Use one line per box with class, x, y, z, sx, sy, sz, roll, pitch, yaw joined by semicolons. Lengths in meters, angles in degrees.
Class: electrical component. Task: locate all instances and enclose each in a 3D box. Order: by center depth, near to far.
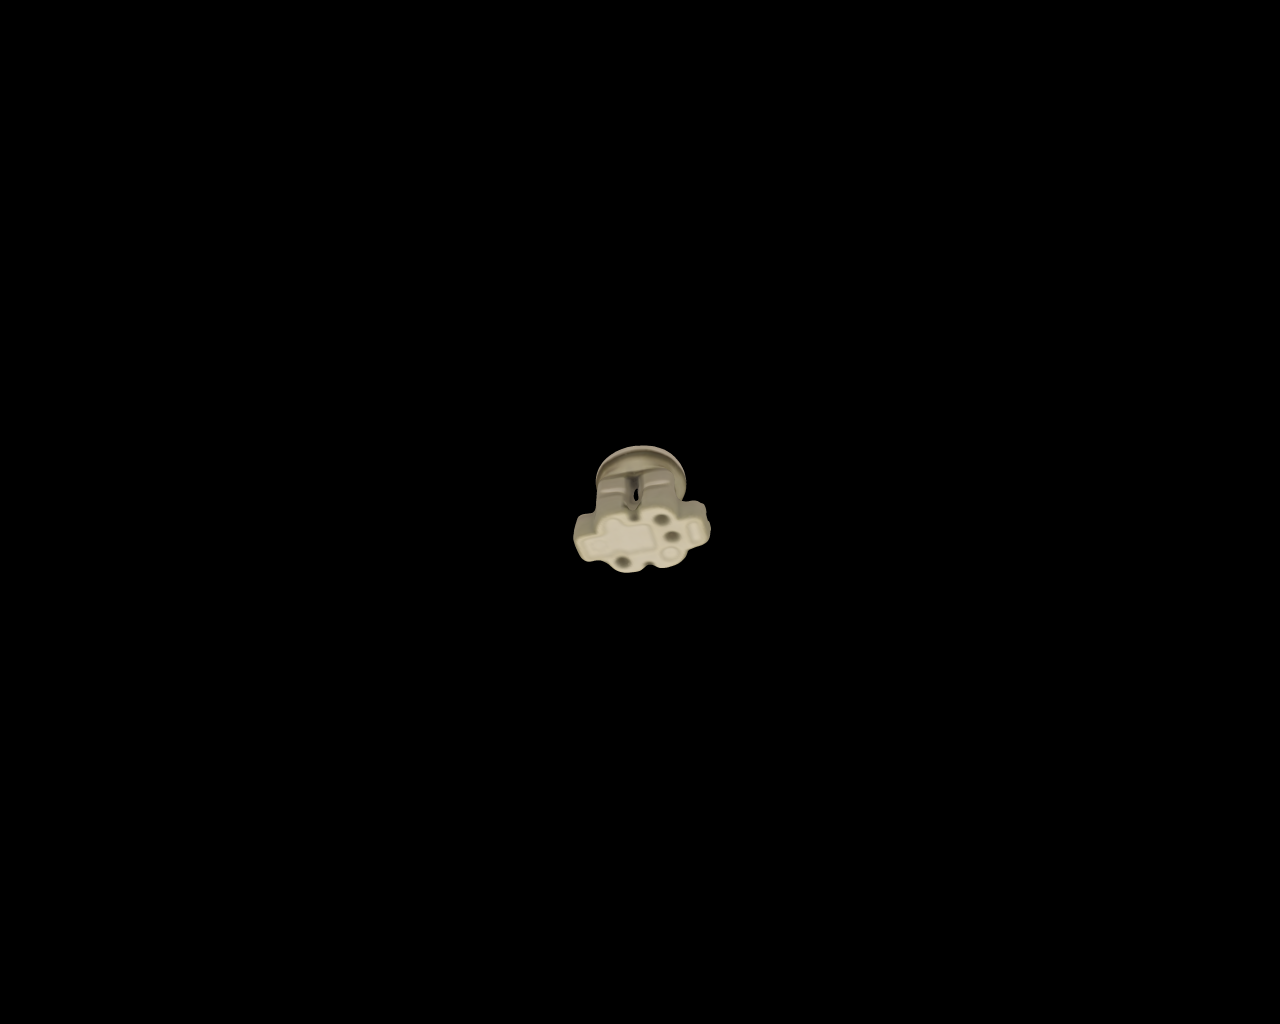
electrical component;0.001;-0.003;0.650;0.078;0.058;0.057;-9;44;9
